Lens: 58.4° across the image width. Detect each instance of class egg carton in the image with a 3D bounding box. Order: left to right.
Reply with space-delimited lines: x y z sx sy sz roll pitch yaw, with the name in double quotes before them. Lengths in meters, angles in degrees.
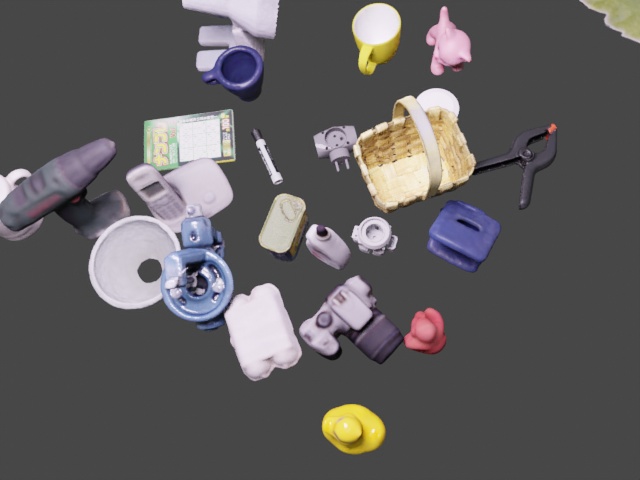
"egg carton" -0.099 0.155 0.969 0.107 0.069 0.150 -23 73 -1

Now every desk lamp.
"desk lamp" -0.156 -0.406 1.055 0.203 0.214 0.118 0 74 6

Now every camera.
"camera" 0.058 0.148 0.938 0.136 0.101 0.143 42 83 15

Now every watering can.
"watering can" -0.595 -0.064 1.018 0.100 0.194 0.173 24 78 12

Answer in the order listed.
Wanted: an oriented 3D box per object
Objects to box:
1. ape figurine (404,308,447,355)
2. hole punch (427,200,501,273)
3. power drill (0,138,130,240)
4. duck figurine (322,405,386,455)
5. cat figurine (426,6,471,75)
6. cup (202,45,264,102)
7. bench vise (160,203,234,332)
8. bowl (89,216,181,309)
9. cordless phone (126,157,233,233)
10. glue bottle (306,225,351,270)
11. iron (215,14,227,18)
"ape figurine" 0.171 0.150 0.930 0.078 0.092 0.076 -32 73 -3
"hole punch" 0.242 -0.014 0.968 0.108 0.091 0.101 28 79 13
"power drill" -0.419 -0.078 0.995 0.229 0.208 0.075 -29 73 -2
"duck figurine" 0.052 0.300 0.904 0.104 0.086 0.077 11 76 9
"cat figurine" 0.238 -0.366 1.052 0.067 0.118 0.128 -9 74 4
"cup" -0.157 -0.302 1.089 0.117 0.095 0.091 -15 73 2
"bench vise" -0.220 0.038 0.936 0.121 0.220 0.207 -25 73 -1
"bowl" -0.316 0.046 1.020 0.167 0.075 0.167 -2 74 6
"cordless phone" -0.242 -0.096 0.993 0.147 0.185 0.094 -32 73 -3
"glue bottle" 0.009 0.003 0.945 0.078 0.173 0.037 28 79 13
"iron" -0.235 -0.562 1.145 0.258 0.141 0.119 36 81 14
